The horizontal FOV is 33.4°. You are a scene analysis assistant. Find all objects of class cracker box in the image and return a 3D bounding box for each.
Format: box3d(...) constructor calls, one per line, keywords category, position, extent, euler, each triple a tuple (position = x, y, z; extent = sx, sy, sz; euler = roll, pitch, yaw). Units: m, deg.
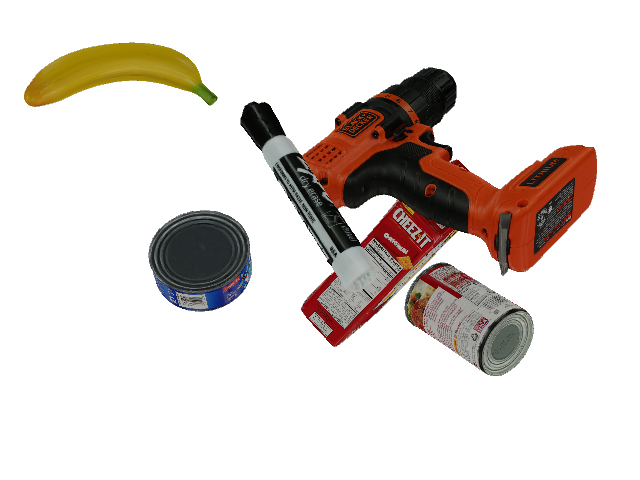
box3d(category="cracker box", position=(0.089, 0.013, 1.271), extent=(0.214, 0.072, 0.163), euler=(-49, -8, 34))

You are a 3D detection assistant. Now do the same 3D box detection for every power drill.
box3d(category="power drill", position=(0.097, -0.057, 0.768), extent=(0.188, 0.057, 0.184), euler=(21, 47, 33))

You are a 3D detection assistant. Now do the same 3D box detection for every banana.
box3d(category="banana", position=(-0.198, -0.164, 1.044), extent=(0.197, 0.070, 0.037), euler=(-6, -39, -31))

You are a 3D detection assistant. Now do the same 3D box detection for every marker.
box3d(category="marker", position=(-0.008, -0.026, 0.547), extent=(0.020, 0.121, 0.020), euler=(-26, -27, -14))

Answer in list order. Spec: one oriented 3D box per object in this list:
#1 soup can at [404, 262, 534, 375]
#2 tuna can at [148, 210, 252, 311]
box3d(category="soup can", position=(0.136, 0.071, 0.975), extent=(0.068, 0.068, 0.102), euler=(0, 23, -40))
box3d(category="tuna can", position=(-0.101, 0.018, 0.910), extent=(0.086, 0.086, 0.034), euler=(0, -37, 3))
